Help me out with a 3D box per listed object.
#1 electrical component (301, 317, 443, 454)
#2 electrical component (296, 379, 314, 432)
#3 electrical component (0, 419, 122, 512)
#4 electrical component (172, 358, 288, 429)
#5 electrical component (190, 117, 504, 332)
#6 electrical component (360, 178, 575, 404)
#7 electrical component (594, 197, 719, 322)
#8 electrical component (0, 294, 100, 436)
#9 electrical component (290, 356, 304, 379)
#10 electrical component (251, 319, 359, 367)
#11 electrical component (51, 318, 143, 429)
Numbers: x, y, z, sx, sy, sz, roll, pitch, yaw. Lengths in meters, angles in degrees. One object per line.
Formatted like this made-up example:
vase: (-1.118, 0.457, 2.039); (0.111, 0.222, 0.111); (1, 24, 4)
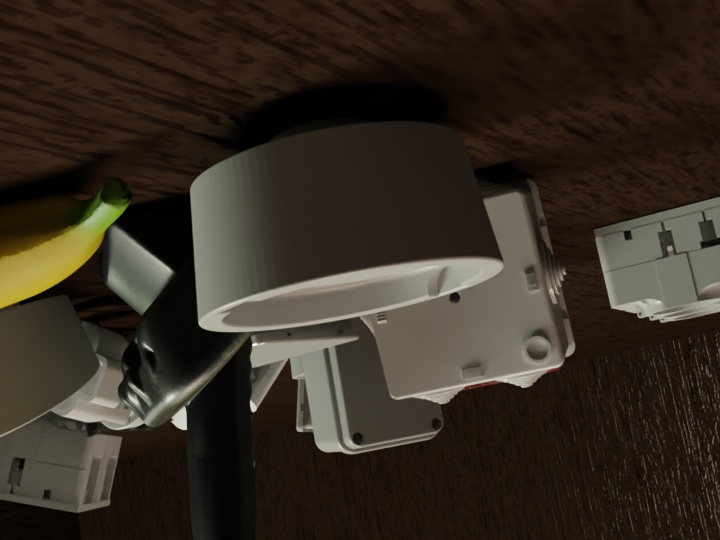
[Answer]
electrical component: (0.006, 0.065, 0.739); (0.078, 0.113, 0.057); (-7, 173, -25)
electrical component: (-0.026, 0.102, 0.971); (0.048, 0.099, 0.099); (1, 172, 5)
electrical component: (-0.271, 0.121, 0.753); (0.186, 0.060, 0.105); (10, 170, 0)
electrical component: (-0.100, 0.067, 0.745); (0.089, 0.050, 0.055); (-20, -152, 43)
electrical component: (-0.008, -0.019, 0.381); (0.108, 0.060, 0.108); (-11, 171, -2)
electrical component: (0.048, 0.010, 0.511); (0.100, 0.099, 0.048); (-13, -177, 15)
electrical component: (0.229, -0.002, 0.756); (0.089, 0.061, 0.150); (-15, 170, 22)
electrical component: (-0.188, 0.052, 0.559); (0.099, 0.064, 0.099); (-19, -179, 0)
electrical component: (-0.030, 0.058, 0.852); (0.055, 0.047, 0.055); (-11, 171, -2)
electrical component: (-0.063, 0.027, 0.626); (0.100, 0.048, 0.100); (-18, 168, 35)
electrical component: (-0.151, 0.061, 0.630); (0.078, 0.058, 0.057); (15, 173, 42)
